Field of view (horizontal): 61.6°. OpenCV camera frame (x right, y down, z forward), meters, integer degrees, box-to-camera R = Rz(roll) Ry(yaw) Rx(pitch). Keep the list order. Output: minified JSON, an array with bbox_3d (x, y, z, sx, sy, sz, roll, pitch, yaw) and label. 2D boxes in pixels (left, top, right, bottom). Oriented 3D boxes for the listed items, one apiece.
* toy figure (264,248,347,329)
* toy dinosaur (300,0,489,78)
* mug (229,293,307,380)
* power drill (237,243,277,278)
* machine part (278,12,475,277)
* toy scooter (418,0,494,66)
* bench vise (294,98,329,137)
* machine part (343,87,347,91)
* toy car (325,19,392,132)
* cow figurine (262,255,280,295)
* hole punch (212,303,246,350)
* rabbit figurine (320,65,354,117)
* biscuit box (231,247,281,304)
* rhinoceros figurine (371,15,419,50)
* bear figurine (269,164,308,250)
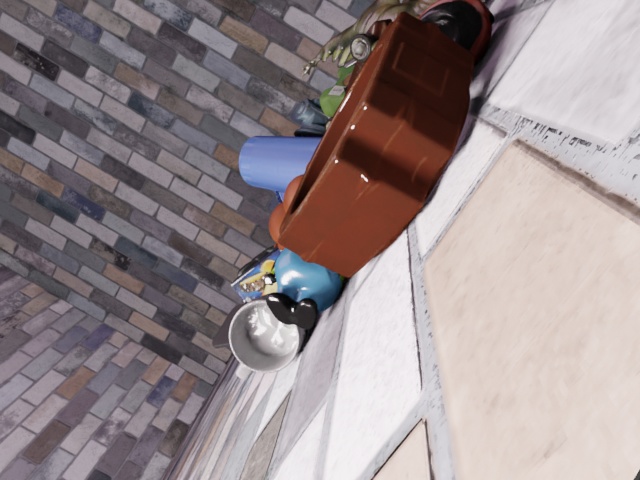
[{"bbox_3d":[-0.002,0.017,0.593,0.089,0.082,0.180,-54,9,51],"label":"toy figure"},{"bbox_3d":[0.117,-0.361,0.923,0.472,0.105,0.198,13,73,58],"label":"toy dinosaur"},{"bbox_3d":[-0.056,0.112,0.637,0.109,0.081,0.107,-64,-9,11],"label":"mug"},{"bbox_3d":[-0.062,0.007,1.201,0.232,0.086,0.207,-21,-27,-51],"label":"power drill"},{"bbox_3d":[0.049,-0.081,0.492,0.201,0.087,0.201,-49,16,52],"label":"machine part"},{"bbox_3d":[0.131,-0.201,0.603,0.135,0.075,0.184,-31,-6,-41],"label":"toy scooter"},{"bbox_3d":[0.025,-0.199,1.216,0.129,0.223,0.240,10,78,50],"label":"bench vise"},{"bbox_3d":[0.109,-0.259,1.003,0.084,0.139,0.039,-61,-22,12],"label":"machine part"},{"bbox_3d":[0.070,-0.234,0.821,0.089,0.053,0.202,-25,-31,-40],"label":"toy car"},{"bbox_3d":[-0.002,-0.002,0.734,0.195,0.085,0.127,-58,-4,-33],"label":"cow figurine"},{"bbox_3d":[-0.115,0.176,0.982,0.116,0.092,0.142,-17,26,34],"label":"hole punch"},{"bbox_3d":[0.113,-0.278,1.129,0.159,0.170,0.121,9,63,41],"label":"rabbit figurine"},{"bbox_3d":[-0.077,0.046,1.054,0.203,0.059,0.063,-38,5,1],"label":"biscuit box"},{"bbox_3d":[0.129,-0.234,0.737,0.190,0.112,0.073,-45,-34,-24],"label":"rhinoceros figurine"},{"bbox_3d":[-0.013,-0.046,0.917,0.196,0.132,0.120,142,145,-61],"label":"bear figurine"}]
